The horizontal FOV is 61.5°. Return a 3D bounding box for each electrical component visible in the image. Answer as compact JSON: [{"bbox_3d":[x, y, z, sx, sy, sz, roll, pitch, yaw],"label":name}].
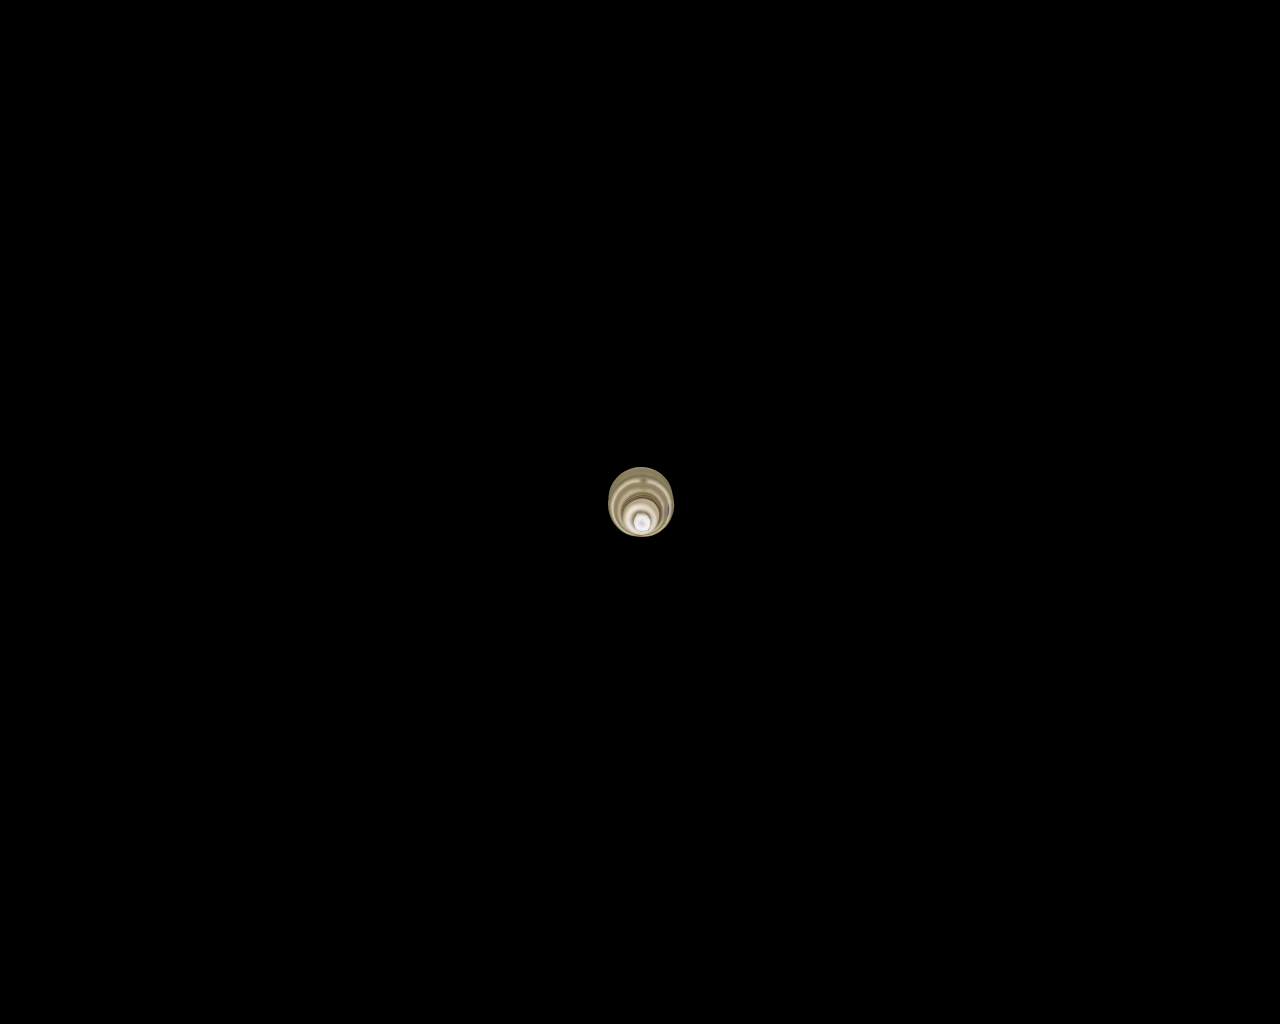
[{"bbox_3d":[0.001,-0.003,0.650,0.040,0.040,0.078,0,14,0],"label":"electrical component"}]
